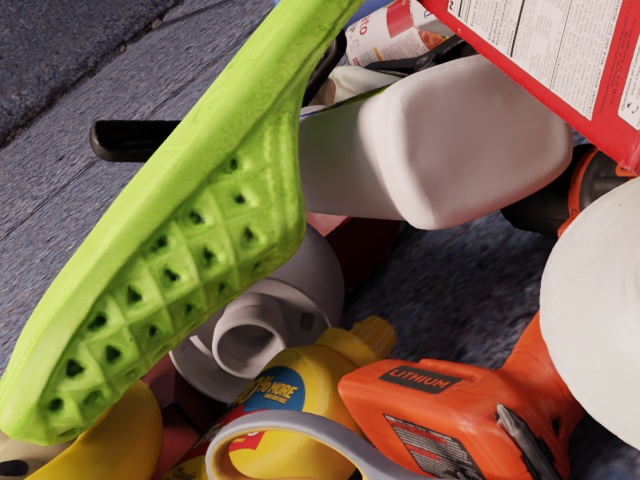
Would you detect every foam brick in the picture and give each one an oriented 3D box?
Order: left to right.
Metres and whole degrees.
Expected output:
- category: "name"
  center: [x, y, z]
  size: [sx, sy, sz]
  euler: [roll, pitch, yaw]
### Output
- category: "foam brick"
  center: [-0.086, 0.103, 0.597]
  size: [0.053, 0.051, 0.078]
  euler: [-34, 20, 5]

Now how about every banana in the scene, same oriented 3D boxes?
- category: "banana"
  center: [-0.105, 0.095, 0.475]
  size: [0.069, 0.037, 0.197]
  euler: [12, 13, 8]

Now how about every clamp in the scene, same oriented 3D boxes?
- category: "clamp"
  center: [-0.057, -0.066, 0.712]
  size: [0.164, 0.036, 0.210]
  euler: [-21, -15, -4]
- category: "clamp"
  center: [0.083, -0.117, 0.832]
  size: [0.172, 0.039, 0.120]
  euler: [-17, 43, 43]

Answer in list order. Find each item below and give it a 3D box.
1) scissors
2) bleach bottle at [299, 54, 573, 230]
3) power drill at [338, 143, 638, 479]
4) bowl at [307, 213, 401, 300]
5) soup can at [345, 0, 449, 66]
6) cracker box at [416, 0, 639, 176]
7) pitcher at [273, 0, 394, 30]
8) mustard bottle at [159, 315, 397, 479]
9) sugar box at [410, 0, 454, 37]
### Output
- category: "scissors"
  center: [0.048, 0.112, 0.380]
  size: [0.202, 0.096, 0.016]
  euler: [9, 18, 24]
- category: "bleach bottle"
  center: [0.013, -0.046, 0.566]
  size: [0.102, 0.068, 0.251]
  euler: [-21, 10, -27]
- category: "power drill"
  center: [0.097, 0.023, 0.460]
  size: [0.187, 0.057, 0.185]
  euler: [-44, 21, -20]
- category: "bowl"
  center: [-0.004, 0.001, 0.683]
  size: [0.162, 0.055, 0.162]
  euler: [-32, 20, 13]
- category: "soup can"
  center: [0.079, -0.177, 0.927]
  size: [0.102, 0.068, 0.068]
  euler: [-22, 24, 37]
- category: "cracker box"
  center: [0.145, -0.096, 0.432]
  size: [0.164, 0.072, 0.214]
  euler: [-1, 29, -20]
- category: "pitcher"
  center: [0.069, -0.272, 0.957]
  size: [0.243, 0.149, 0.145]
  euler: [-18, 17, 10]
- category: "mustard bottle"
  center: [-0.029, 0.105, 0.484]
  size: [0.191, 0.058, 0.096]
  euler: [-46, 14, -25]
- category: "sugar box"
  center: [0.162, -0.198, 0.807]
  size: [0.093, 0.048, 0.177]
  euler: [2, -14, -42]
